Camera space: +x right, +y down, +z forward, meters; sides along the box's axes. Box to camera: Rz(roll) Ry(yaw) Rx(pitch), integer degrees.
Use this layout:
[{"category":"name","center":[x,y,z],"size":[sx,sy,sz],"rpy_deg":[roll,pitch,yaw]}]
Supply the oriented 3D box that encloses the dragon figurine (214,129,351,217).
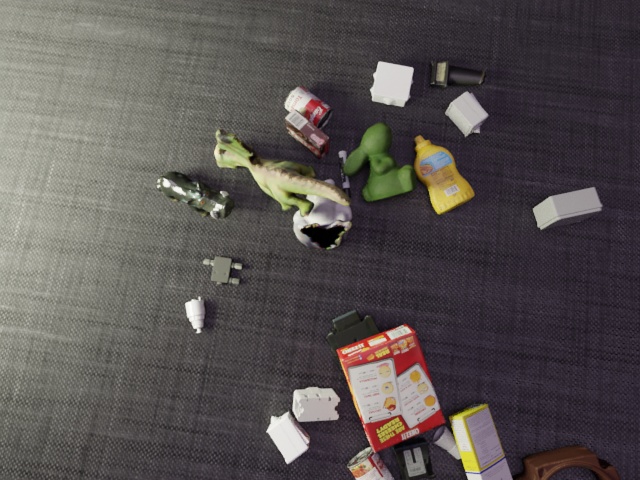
[{"category":"dragon figurine","center":[-0.119,-0.156,1.101],"size":[0.240,0.412,0.123],"rpy_deg":[27,84,-31]}]

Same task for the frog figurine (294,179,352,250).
[{"category":"frog figurine","center":[0.004,-0.060,1.199],"size":[0.137,0.120,0.163],"rpy_deg":[-18,43,6]}]
